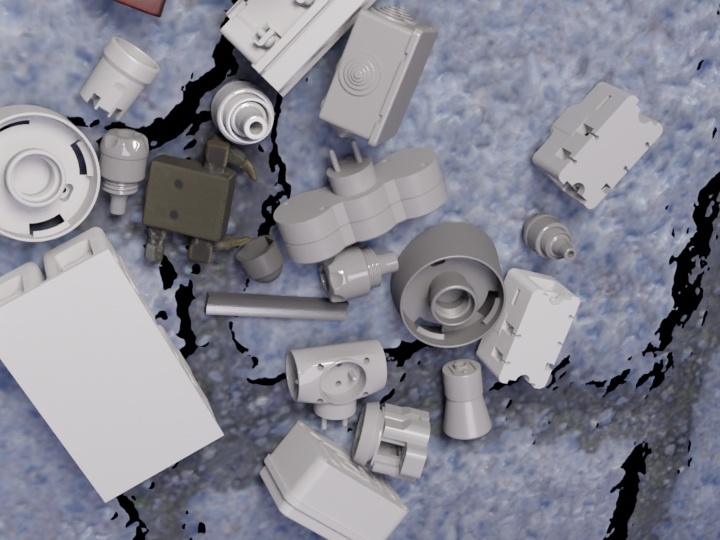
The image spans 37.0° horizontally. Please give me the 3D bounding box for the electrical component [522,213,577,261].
[{"bbox_3d":[0.165,-0.025,0.918,0.035,0.061,0.035,-8,115,-17],"label":"electrical component"}]

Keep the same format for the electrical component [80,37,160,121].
[{"bbox_3d":[-0.170,-0.134,0.757,0.040,0.040,0.046,31,105,-29],"label":"electrical component"}]

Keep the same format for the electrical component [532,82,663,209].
[{"bbox_3d":[0.195,-0.105,0.896,0.050,0.055,0.089,39,96,-30],"label":"electrical component"}]

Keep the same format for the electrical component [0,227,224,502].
[{"bbox_3d":[-0.198,0.072,0.826,0.105,0.060,0.186,-29,120,-6],"label":"electrical component"}]

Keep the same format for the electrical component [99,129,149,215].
[{"bbox_3d":[-0.174,-0.070,0.787,0.035,0.035,0.061,2,115,-21],"label":"electrical component"}]

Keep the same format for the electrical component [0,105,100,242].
[{"bbox_3d":[-0.235,-0.067,0.762,0.099,0.064,0.099,-6,103,-26],"label":"electrical component"}]

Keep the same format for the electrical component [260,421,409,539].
[{"bbox_3d":[-0.024,0.192,0.935,0.113,0.078,0.057,37,94,-30],"label":"electrical component"}]

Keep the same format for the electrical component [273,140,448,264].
[{"bbox_3d":[-0.003,-0.066,0.842,0.138,0.052,0.073,-24,119,-9],"label":"electrical component"}]

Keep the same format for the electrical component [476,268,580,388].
[{"bbox_3d":[0.145,0.049,0.947,0.050,0.055,0.089,11,108,-25],"label":"electrical component"}]

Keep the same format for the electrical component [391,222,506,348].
[{"bbox_3d":[0.076,0.015,0.915,0.099,0.064,0.099,-3,119,-5],"label":"electrical component"}]

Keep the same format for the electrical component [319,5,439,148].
[{"bbox_3d":[0.014,-0.143,0.789,0.048,0.099,0.099,25,107,6],"label":"electrical component"}]

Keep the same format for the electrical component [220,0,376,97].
[{"bbox_3d":[-0.037,-0.190,0.763,0.063,0.078,0.121,44,93,-2],"label":"electrical component"}]

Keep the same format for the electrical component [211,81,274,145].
[{"bbox_3d":[-0.083,-0.112,0.785,0.043,0.062,0.043,-8,115,-17],"label":"electrical component"}]

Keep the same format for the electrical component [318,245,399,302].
[{"bbox_3d":[0.000,0.000,0.878,0.062,0.043,0.043,-15,117,-15],"label":"electrical component"}]

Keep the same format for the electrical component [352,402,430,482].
[{"bbox_3d":[0.026,0.148,0.939,0.057,0.078,0.058,14,108,-3],"label":"electrical component"}]

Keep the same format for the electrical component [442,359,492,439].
[{"bbox_3d":[0.094,0.113,0.966,0.044,0.044,0.065,-14,112,-15],"label":"electrical component"}]

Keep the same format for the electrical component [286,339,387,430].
[{"bbox_3d":[-0.021,0.101,0.915,0.077,0.044,0.079,-6,115,-18],"label":"electrical component"}]
